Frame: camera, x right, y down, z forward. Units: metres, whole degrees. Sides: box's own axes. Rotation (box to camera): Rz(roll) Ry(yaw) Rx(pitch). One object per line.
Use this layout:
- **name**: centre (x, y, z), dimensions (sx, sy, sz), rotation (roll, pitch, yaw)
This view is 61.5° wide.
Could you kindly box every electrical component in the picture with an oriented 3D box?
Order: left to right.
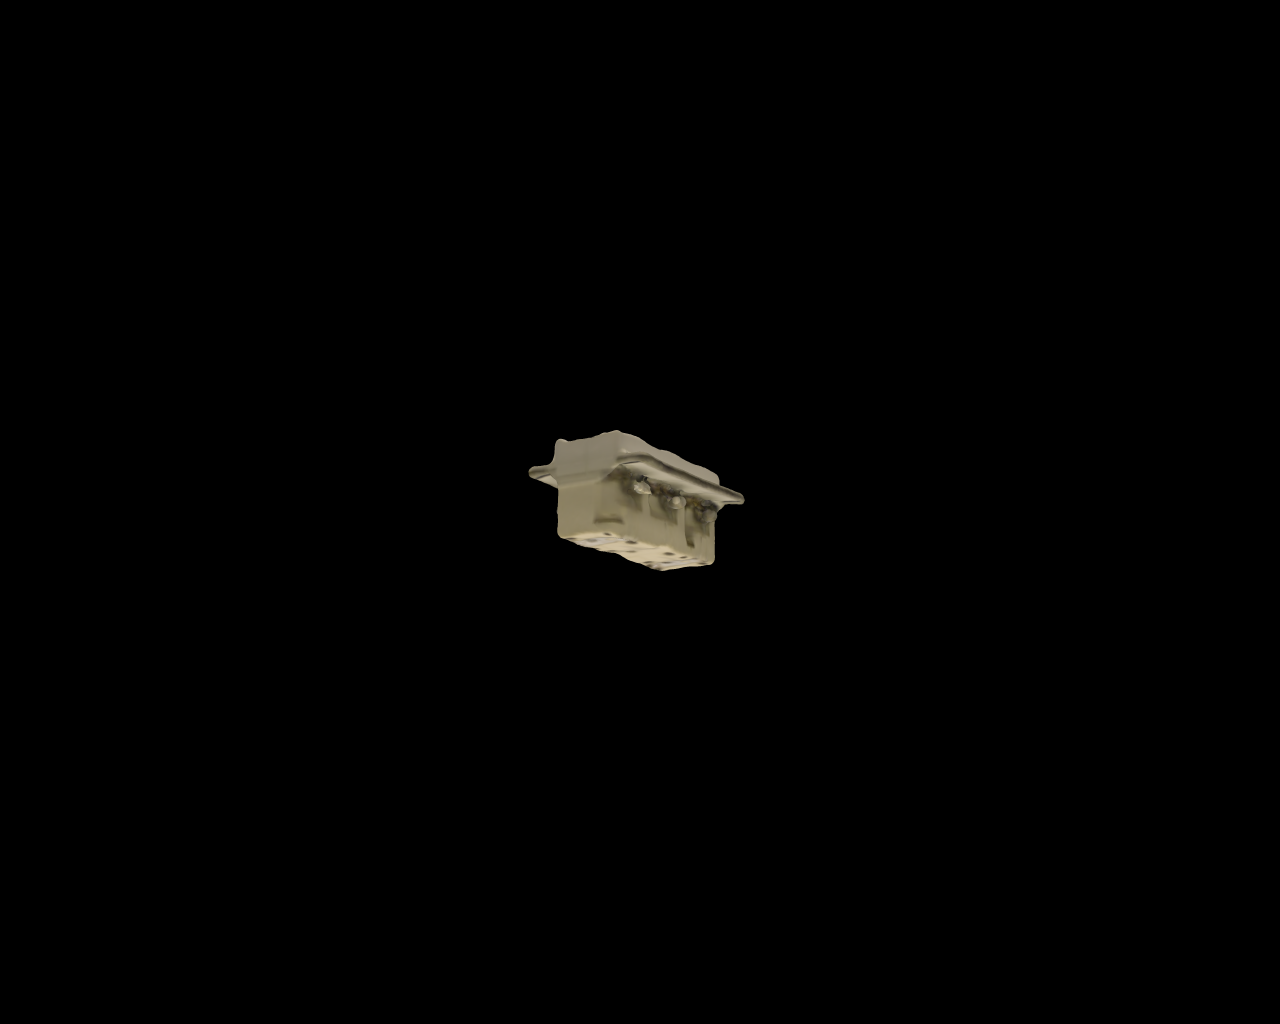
- **electrical component**: centre (0.001, -0.003, 0.650), dimensions (0.078, 0.063, 0.121), rotation (-8, -16, 31)
